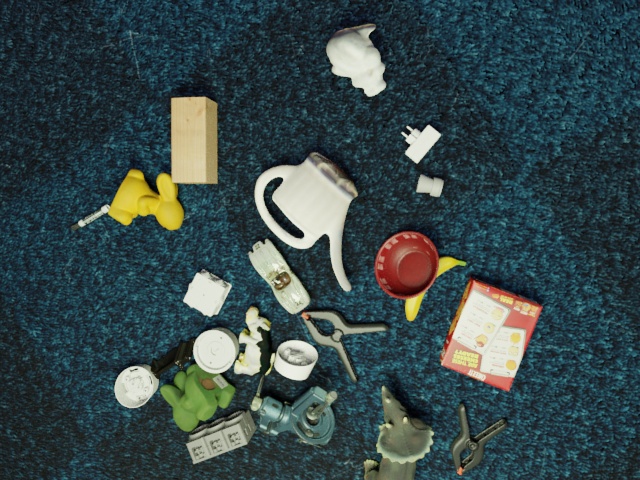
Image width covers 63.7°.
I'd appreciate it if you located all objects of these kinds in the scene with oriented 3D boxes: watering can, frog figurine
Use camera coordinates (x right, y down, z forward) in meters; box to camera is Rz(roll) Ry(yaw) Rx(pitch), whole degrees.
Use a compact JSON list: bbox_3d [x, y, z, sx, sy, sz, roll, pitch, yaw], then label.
[{"bbox_3d":[0.004,-0.062,1.236,0.349,0.104,0.223,44,97,6],"label":"watering can"},{"bbox_3d":[0.085,-0.415,1.214,0.137,0.124,0.158,-3,103,41],"label":"frog figurine"}]
